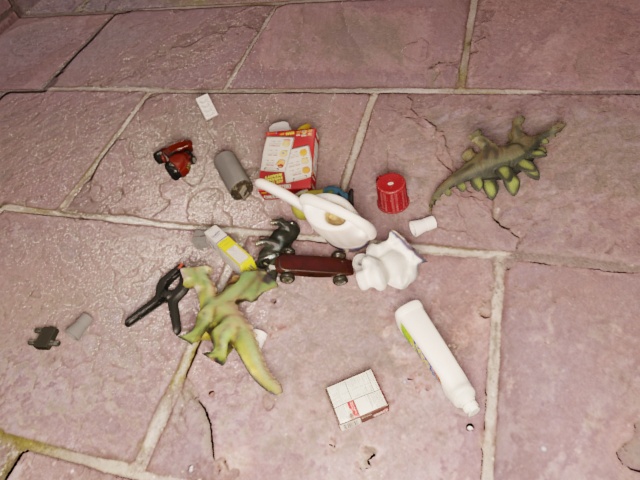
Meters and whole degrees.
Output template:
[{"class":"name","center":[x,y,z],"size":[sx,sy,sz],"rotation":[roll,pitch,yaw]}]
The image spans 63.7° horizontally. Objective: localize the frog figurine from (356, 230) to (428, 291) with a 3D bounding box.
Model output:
[{"class":"frog figurine","center":[0.161,0.070,1.257],"size":[0.160,0.137,0.122],"rotation":[-44,7,-7]}]

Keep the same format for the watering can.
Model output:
[{"class":"watering can","center":[0.004,-0.068,1.342],"size":[0.350,0.105,0.221],"rotation":[24,-12,29]}]

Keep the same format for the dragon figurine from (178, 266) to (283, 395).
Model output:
[{"class":"dragon figurine","center":[-0.194,0.172,1.220],"size":[0.413,0.246,0.120],"rotation":[22,-20,27]}]
